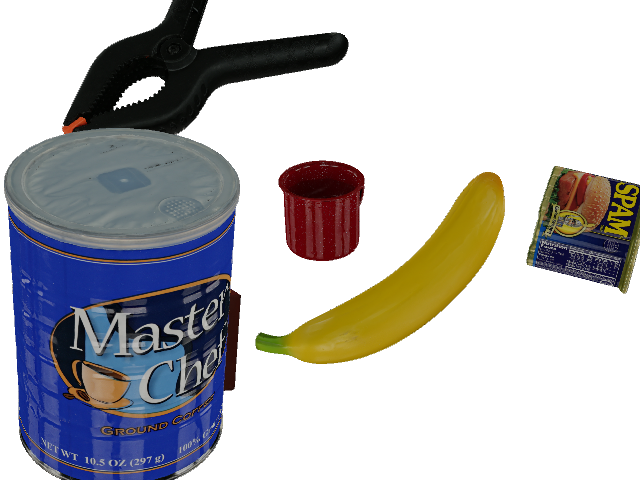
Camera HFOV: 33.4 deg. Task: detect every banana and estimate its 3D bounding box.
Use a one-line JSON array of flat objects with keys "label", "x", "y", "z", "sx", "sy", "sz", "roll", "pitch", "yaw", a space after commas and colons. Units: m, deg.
[{"label": "banana", "x": 0.054, "y": 0.021, "z": 0.659, "sx": 0.197, "sy": 0.037, "sz": 0.070, "roll": -34, "pitch": 51, "yaw": -18}]

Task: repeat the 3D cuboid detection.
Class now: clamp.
[{"label": "clamp", "x": -0.094, "y": -0.129, "z": 0.788, "sx": 0.165, "sy": 0.209, "sz": 0.036, "roll": 35, "pitch": -21, "yaw": 25}]

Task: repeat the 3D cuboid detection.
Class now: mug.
[{"label": "mug", "x": 0.009, "y": -0.036, "z": 1.174, "sx": 0.093, "sy": 0.081, "sz": 0.117, "roll": 20, "pitch": 37, "yaw": 31}]

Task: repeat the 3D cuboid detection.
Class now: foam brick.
[{"label": "foam brick", "x": -0.097, "y": 0.073, "z": 0.822, "sx": 0.052, "sy": 0.078, "sz": 0.051, "roll": -3, "pitch": 12, "yaw": -31}]

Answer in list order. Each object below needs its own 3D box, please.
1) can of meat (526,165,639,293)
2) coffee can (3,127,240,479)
[{"label": "can of meat", "x": 0.225, "y": -0.012, "z": 0.893, "sx": 0.084, "sy": 0.057, "sz": 0.102, "roll": 14, "pitch": 45, "yaw": 15}, {"label": "coffee can", "x": -0.093, "y": 0.031, "z": 0.506, "sx": 0.102, "sy": 0.140, "sz": 0.103, "roll": 5, "pitch": 31, "yaw": -3}]
